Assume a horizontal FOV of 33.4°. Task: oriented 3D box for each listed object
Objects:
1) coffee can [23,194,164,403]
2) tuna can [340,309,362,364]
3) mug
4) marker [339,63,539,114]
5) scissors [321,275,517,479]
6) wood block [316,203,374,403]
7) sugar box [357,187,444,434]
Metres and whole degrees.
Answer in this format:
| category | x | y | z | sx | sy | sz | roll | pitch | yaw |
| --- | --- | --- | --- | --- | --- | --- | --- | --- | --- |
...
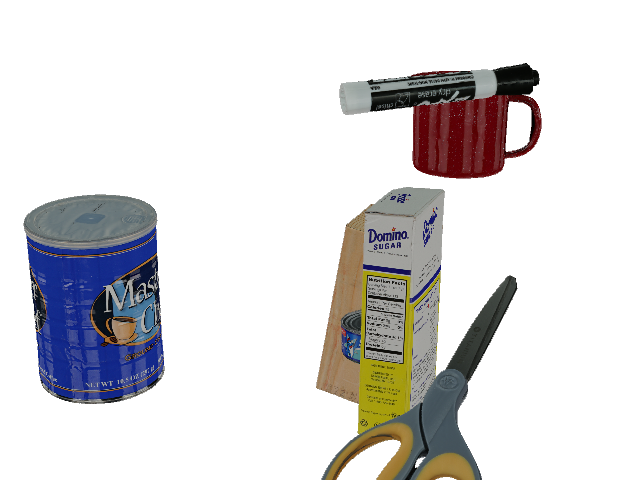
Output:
| category | x | y | z | sx | sy | sz | roll | pitch | yaw |
| --- | --- | --- | --- | --- | --- | --- | --- | --- | --- |
| coffee can | -0.180 | 0.045 | 0.862 | 0.103 | 0.140 | 0.103 | 0 | 22 | 0 |
| tuna can | 0.062 | 0.092 | 1.018 | 0.086 | 0.034 | 0.086 | -1 | 13 | 0 |
| mug | 0.134 | -0.101 | 0.935 | 0.117 | 0.081 | 0.093 | 4 | 17 | 12 |
| marker | 0.072 | -0.091 | 0.636 | 0.121 | 0.020 | 0.020 | -8 | 1 | -9 |
| scissors | 0.083 | 0.096 | 0.595 | 0.201 | 0.016 | 0.096 | -39 | 46 | -26 |
| wood block | 0.067 | 0.076 | 1.214 | 0.090 | 0.206 | 0.090 | 18 | 24 | 18 |
| sugar box | 0.061 | 0.053 | 0.815 | 0.048 | 0.176 | 0.093 | 4 | 15 | 19 |
